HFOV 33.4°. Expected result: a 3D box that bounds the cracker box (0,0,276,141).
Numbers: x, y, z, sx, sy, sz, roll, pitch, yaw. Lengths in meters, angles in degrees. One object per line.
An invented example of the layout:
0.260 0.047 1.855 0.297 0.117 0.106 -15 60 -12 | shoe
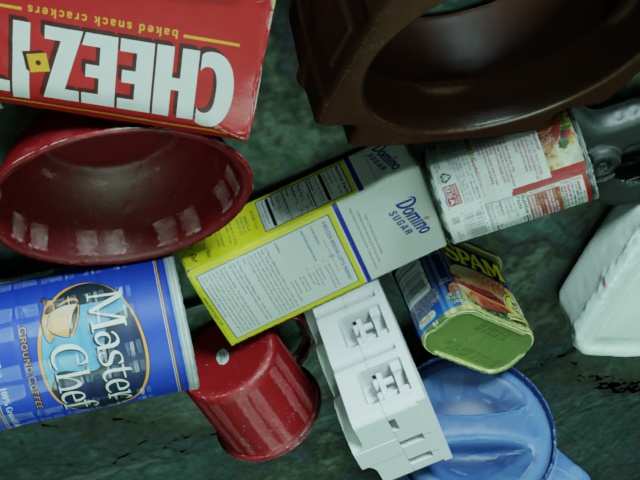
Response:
-0.098 -0.159 0.514 0.164 0.072 0.214 9 133 -4 | cracker box

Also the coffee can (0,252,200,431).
-0.161 0.066 0.731 0.140 0.103 0.103 -11 137 -8 | coffee can

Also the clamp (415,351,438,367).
0.073 0.134 0.934 0.120 0.039 0.171 -11 143 -1 | clamp

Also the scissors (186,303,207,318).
-0.166 0.091 0.819 0.201 0.016 0.096 -10 138 -10 | scissors

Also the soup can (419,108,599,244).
0.124 -0.043 0.705 0.102 0.068 0.068 -18 138 10 | soup can

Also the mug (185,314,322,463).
-0.048 0.104 0.832 0.117 0.093 0.081 -46 135 -17 | mug

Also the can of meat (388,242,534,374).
0.109 0.049 0.824 0.101 0.084 0.058 22 124 -36 | can of meat

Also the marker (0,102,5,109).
-0.245 -0.067 0.624 0.121 0.020 0.020 -19 138 0 | marker

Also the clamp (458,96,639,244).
0.194 -0.070 0.766 0.210 0.036 0.165 -7 137 -8 | clamp

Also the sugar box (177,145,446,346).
-0.005 0.001 0.759 0.176 0.048 0.093 -26 138 0 | sugar box

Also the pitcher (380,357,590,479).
0.121 0.214 0.915 0.145 0.149 0.243 -18 149 -14 | pitcher

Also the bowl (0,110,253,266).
-0.124 -0.044 0.647 0.162 0.055 0.162 -11 155 -5 | bowl
